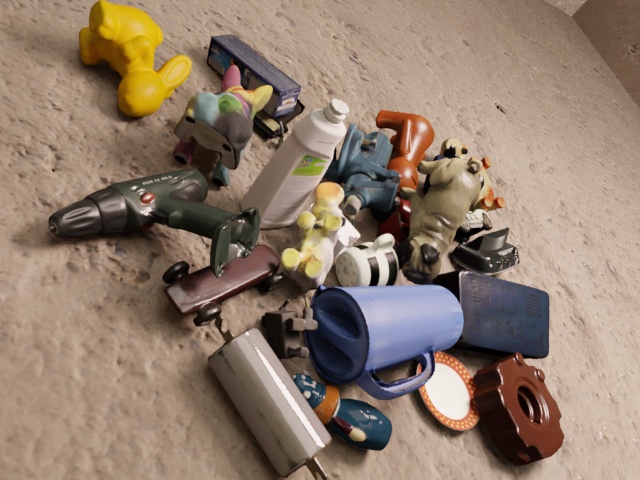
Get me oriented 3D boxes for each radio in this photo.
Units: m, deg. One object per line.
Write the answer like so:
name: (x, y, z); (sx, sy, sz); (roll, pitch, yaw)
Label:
radio: (0.311, 0.138, 0.966); (0.229, 0.073, 0.131); (14, 71, -26)

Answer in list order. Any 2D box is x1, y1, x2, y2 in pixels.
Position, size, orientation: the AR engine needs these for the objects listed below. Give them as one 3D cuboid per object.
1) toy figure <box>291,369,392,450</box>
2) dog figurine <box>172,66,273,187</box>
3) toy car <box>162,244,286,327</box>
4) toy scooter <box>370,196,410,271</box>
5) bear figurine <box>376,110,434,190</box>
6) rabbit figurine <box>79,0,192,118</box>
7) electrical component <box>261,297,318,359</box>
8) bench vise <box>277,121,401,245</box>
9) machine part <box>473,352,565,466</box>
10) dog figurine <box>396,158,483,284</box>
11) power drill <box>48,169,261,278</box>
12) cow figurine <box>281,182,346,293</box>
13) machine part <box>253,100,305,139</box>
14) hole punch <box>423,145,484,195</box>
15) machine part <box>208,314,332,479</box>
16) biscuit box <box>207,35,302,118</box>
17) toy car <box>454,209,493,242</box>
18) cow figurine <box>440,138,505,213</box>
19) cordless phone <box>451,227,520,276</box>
toy figure: (0.022, 0.228, 0.715); (0.154, 0.064, 0.058); (30, 79, -8)
dog figurine: (-0.147, -0.213, 0.879); (0.108, 0.191, 0.219); (26, 59, -8)
toy car: (-0.132, 0.055, 0.750); (0.089, 0.053, 0.202); (52, 39, 8)
toy scooter: (0.163, -0.010, 1.008); (0.135, 0.075, 0.184); (21, 49, -23)
bear figurine: (0.163, -0.168, 1.130); (0.120, 0.132, 0.196); (46, 63, -46)
rabbit figurine: (-0.301, -0.277, 0.882); (0.162, 0.122, 0.173); (-3, 71, -49)
electrical component: (-0.042, 0.120, 0.735); (0.045, 0.102, 0.078); (-7, 83, -33)
bench vise: (0.030, -0.134, 0.984); (0.241, 0.128, 0.223); (17, 58, 7)
machine part: (0.331, 0.276, 0.888); (0.179, 0.056, 0.179); (24, 47, -29)
dog figurine: (0.205, -0.032, 0.892); (0.121, 0.172, 0.191); (21, 45, -12)
power drill: (-0.198, -0.023, 0.710); (0.208, 0.085, 0.232); (16, 28, 23)
cow figurine: (0.000, -0.003, 0.836); (0.068, 0.098, 0.167); (15, 65, 14)
machine part: (-0.082, -0.242, 1.049); (0.084, 0.039, 0.139); (35, 43, 6)
hole punch: (0.263, -0.111, 1.132); (0.092, 0.142, 0.116); (-29, 63, -21)
machine part: (-0.064, 0.197, 0.663); (0.079, 0.079, 0.243); (-24, 72, -46)
biscuit box: (-0.130, -0.316, 1.026); (0.203, 0.059, 0.063); (43, 45, 19)
toy car: (0.286, -0.028, 1.094); (0.201, 0.073, 0.056); (-5, 67, -51)
cow figurine: (0.324, -0.141, 1.217); (0.085, 0.127, 0.195); (-6, 74, -39)
cordless phone: (0.363, 0.076, 1.095); (0.146, 0.089, 0.184); (-12, 75, -43)
